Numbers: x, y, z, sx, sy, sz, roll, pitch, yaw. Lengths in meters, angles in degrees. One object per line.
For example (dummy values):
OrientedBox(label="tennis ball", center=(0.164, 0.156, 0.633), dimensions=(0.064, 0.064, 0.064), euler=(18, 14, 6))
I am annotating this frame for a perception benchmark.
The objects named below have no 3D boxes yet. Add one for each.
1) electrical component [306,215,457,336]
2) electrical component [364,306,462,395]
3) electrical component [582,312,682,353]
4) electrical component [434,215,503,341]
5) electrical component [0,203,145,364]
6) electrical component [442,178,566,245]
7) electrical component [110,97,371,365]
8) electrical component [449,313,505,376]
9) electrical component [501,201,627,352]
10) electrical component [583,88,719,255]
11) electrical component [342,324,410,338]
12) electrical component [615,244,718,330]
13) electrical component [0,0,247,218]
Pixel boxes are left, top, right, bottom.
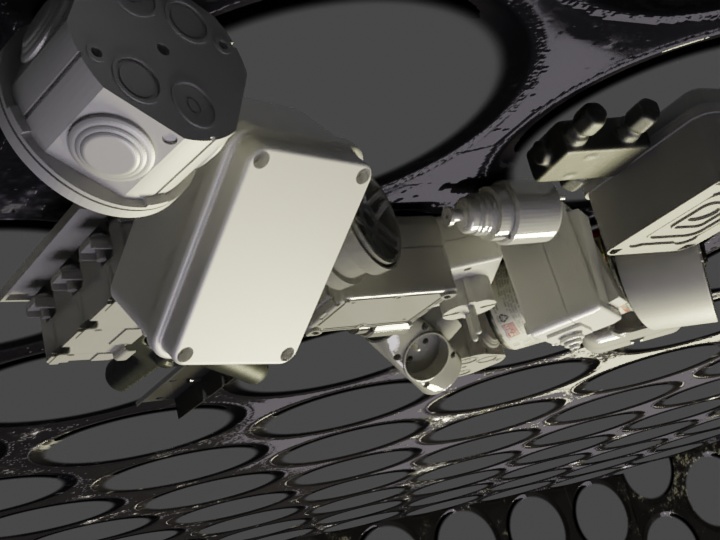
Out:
OrientedBox(label="electrical component", center=(0.000, 0.000, 0.664), dimensions=(0.096, 0.061, 0.062), euler=(-4, 159, -30))
OrientedBox(label="electrical component", center=(0.055, 0.048, 0.858), dimensions=(0.079, 0.044, 0.077), euler=(-48, 123, -5))
OrientedBox(label="electrical component", center=(0.243, 0.035, 0.973), dimensions=(0.095, 0.053, 0.059), euler=(-17, 162, 8))
OrientedBox(label="electrical component", center=(0.069, 0.010, 0.723), dimensions=(0.047, 0.075, 0.083), euler=(-13, 162, -5))
OrientedBox(label="electrical component", center=(-0.132, 0.004, 0.571), dimensions=(0.079, 0.063, 0.121), euler=(0, 158, -37))
OrientedBox(label="electrical component", center=(0.087, -0.035, 0.659), dimensions=(0.078, 0.040, 0.040), euler=(-5, 160, -26))
OrientedBox(label="electrical component", center=(-0.054, -0.016, 0.487), dimensions=(0.078, 0.057, 0.113), euler=(4, 117, -45))
OrientedBox(label="electrical component", center=(0.084, 0.060, 0.930), dimensions=(0.080, 0.051, 0.080), euler=(-13, 162, -4))
OrientedBox(label="electrical component", center=(0.142, 0.008, 0.740), dimensions=(0.061, 0.096, 0.062), euler=(-24, 160, 21))
OrientedBox(label="electrical component", center=(0.199, -0.058, 0.648), dimensions=(0.078, 0.057, 0.113), euler=(-4, 160, -29))
OrientedBox(label="electrical component", center=(0.003, 0.030, 0.792), dimensions=(0.078, 0.040, 0.040), euler=(-3, 159, -30))
OrientedBox(label="electrical component", center=(0.221, -0.007, 0.757), dimensions=(0.064, 0.099, 0.099), euler=(-18, 163, 32))
OrientedBox(label="electrical component", center=(-0.083, -0.063, 0.379), dimensions=(0.080, 0.080, 0.051), euler=(5, 149, -46))
